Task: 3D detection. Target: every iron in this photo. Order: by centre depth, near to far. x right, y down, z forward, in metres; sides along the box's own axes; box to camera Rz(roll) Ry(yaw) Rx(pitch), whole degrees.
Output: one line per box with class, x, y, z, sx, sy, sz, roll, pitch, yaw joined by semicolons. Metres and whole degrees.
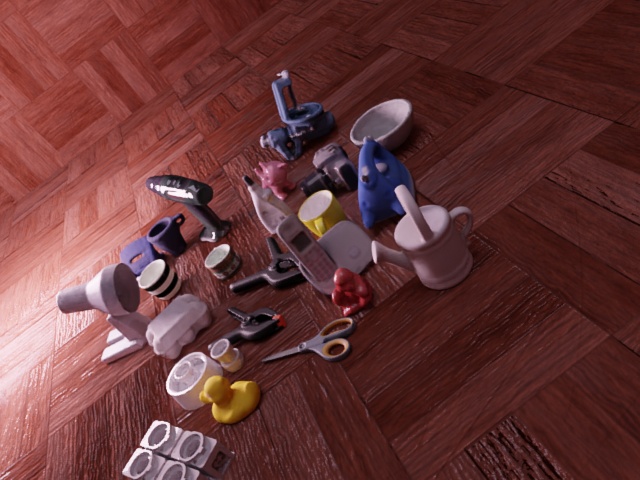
iron;0.122;-0.149;1.230;0.118;0.142;0.258;-22;36;21

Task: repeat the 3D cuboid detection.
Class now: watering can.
watering can;0.171;-0.008;0.966;0.173;0.195;0.100;-42;34;-7

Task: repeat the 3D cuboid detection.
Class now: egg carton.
egg carton;-0.317;0.192;1.287;0.150;0.070;0.107;-46;35;-14

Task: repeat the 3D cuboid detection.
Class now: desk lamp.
desk lamp;-0.491;0.168;1.344;0.203;0.214;0.118;-26;35;16

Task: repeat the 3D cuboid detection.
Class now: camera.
camera;0.012;-0.163;1.385;0.137;0.101;0.143;-35;33;3

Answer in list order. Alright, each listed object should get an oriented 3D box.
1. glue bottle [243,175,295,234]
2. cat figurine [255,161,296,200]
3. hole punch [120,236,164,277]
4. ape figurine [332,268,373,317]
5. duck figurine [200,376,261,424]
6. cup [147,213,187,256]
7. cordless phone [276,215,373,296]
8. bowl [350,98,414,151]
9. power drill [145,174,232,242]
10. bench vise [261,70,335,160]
glue bottle;-0.129;-0.090;1.359;0.078;0.174;0.037;-20;37;25
cat figurine;-0.124;-0.168;1.501;0.127;0.118;0.067;13;58;49
hole punch;-0.494;0.058;1.591;0.108;0.091;0.101;-33;34;7
ape figurine;0.054;0.087;1.051;0.077;0.092;0.076;7;53;46
duck figurine;-0.167;0.277;1.031;0.104;0.086;0.077;-26;35;16
cup;-0.406;-0.012;1.591;0.118;0.095;0.091;-40;34;-5
cordless phone;0.010;0.004;1.108;0.148;0.185;0.093;-45;34;-11
bowl;0.162;-0.264;1.393;0.167;0.075;0.167;-24;36;19
power drill;-0.342;-0.091;1.524;0.228;0.209;0.076;2;50;44
bench vise;-0.084;-0.340;1.578;0.207;0.220;0.121;-45;34;-11
